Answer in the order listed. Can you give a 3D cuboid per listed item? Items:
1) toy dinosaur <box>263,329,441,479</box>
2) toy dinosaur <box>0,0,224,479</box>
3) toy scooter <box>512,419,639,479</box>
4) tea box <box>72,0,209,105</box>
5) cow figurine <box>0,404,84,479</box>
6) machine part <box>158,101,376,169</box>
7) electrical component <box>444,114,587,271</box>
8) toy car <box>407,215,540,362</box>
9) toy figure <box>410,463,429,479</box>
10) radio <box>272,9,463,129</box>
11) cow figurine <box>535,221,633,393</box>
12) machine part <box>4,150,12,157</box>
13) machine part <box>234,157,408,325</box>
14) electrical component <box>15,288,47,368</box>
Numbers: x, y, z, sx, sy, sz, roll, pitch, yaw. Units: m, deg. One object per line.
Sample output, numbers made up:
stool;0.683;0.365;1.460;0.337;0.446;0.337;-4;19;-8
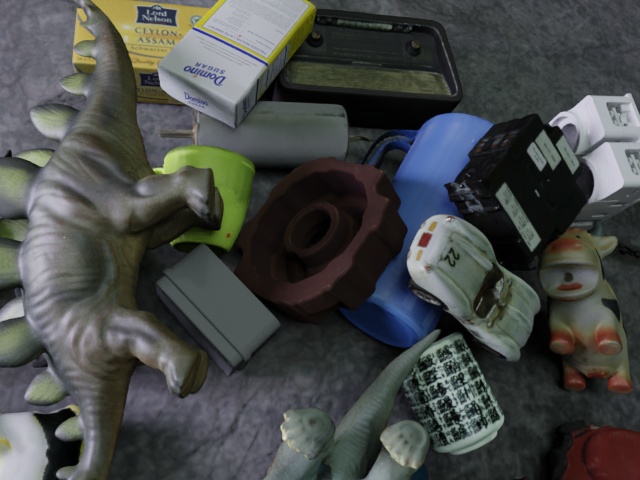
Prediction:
toy dinosaur;-0.024;0.241;0.434;0.131;0.192;0.405;43;49;19
toy dinosaur;-0.181;-0.021;0.438;0.199;0.105;0.471;3;65;-8
toy scooter;0.258;0.251;0.537;0.135;0.075;0.184;27;54;18
tea box;-0.187;-0.214;0.620;0.170;0.068;0.098;-2;69;-14
cow figurine;-0.238;0.220;0.429;0.098;0.068;0.167;3;68;-20
machine part;-0.057;-0.118;0.609;0.243;0.079;0.079;-2;69;-15
electrical component;0.198;-0.052;0.528;0.134;0.058;0.114;-45;111;-23
toy car;0.150;0.050;0.501;0.201;0.056;0.073;38;73;-34
toy figure;0.062;0.278;0.487;0.064;0.057;0.154;4;64;23
radio;0.054;-0.215;0.678;0.230;0.073;0.131;1;68;-14
cow figurine;0.280;0.067;0.571;0.194;0.086;0.127;52;39;-38
machine part;-0.269;-0.031;0.540;0.139;0.039;0.084;32;69;-2
machine part;-0.001;-0.002;0.531;0.056;0.180;0.179;47;56;-39
electrical component;-0.241;0.061;0.489;0.048;0.074;0.119;-15;70;-18
